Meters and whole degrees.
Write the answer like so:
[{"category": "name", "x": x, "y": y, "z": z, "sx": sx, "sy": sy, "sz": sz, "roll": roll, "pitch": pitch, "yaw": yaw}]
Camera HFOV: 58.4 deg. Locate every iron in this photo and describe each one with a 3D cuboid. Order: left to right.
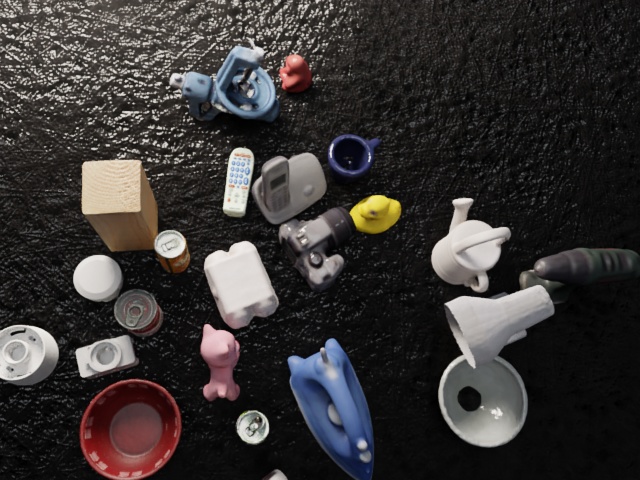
[{"category": "iron", "x": 0.041, "y": 0.299, "z": 0.978, "sx": 0.119, "sy": 0.141, "sz": 0.258, "roll": -23, "pitch": 78, "yaw": -14}]

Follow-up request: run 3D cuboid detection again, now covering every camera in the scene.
[{"category": "camera", "x": 0.010, "y": 0.004, "z": 1.086, "sx": 0.137, "sy": 0.100, "sz": 0.143, "roll": -32, "pitch": 80, "yaw": -16}]

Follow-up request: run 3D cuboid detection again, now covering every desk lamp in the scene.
[{"category": "desk lamp", "x": 0.308, "y": 0.146, "z": 1.028, "sx": 0.203, "sy": 0.213, "sz": 0.118, "roll": -20, "pitch": 77, "yaw": -14}]

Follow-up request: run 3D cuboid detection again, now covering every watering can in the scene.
[{"category": "watering can", "x": 0.283, "y": 0.008, "z": 1.077, "sx": 0.101, "sy": 0.194, "sz": 0.173, "roll": -32, "pitch": 80, "yaw": -16}]

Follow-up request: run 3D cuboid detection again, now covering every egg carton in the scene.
[{"category": "egg carton", "x": -0.147, "y": 0.082, "z": 1.054, "sx": 0.107, "sy": 0.069, "sz": 0.150, "roll": -22, "pitch": 78, "yaw": -14}]

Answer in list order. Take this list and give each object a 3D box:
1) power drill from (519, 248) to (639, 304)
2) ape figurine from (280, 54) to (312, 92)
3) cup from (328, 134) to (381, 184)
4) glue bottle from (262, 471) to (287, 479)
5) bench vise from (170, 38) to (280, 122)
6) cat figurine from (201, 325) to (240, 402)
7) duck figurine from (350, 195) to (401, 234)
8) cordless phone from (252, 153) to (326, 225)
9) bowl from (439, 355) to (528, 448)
[{"category": "power drill", "x": 0.468, "y": 0.068, "z": 1.080, "sx": 0.230, "sy": 0.208, "sz": 0.075, "roll": -6, "pitch": 74, "yaw": -10}, {"category": "ape figurine", "x": -0.052, "y": -0.353, "z": 1.191, "sx": 0.076, "sy": 0.092, "sz": 0.078, "roll": 27, "pitch": 71, "yaw": 0}, {"category": "cup", "x": 0.065, "y": -0.158, "z": 1.147, "sx": 0.118, "sy": 0.095, "sz": 0.091, "roll": -32, "pitch": 80, "yaw": -16}, {"category": "glue bottle", "x": -0.082, "y": 0.407, "z": 0.909, "sx": 0.078, "sy": 0.173, "sz": 0.037, "roll": -42, "pitch": 83, "yaw": -18}, {"category": "bench vise", "x": -0.176, "y": -0.291, "z": 1.085, "sx": 0.207, "sy": 0.219, "sz": 0.121, "roll": -11, "pitch": 75, "yaw": -12}, {"category": "cat figurine", "x": -0.171, "y": 0.211, "z": 0.985, "sx": 0.067, "sy": 0.117, "sz": 0.128, "roll": -3, "pitch": 73, "yaw": -9}, {"category": "duck figurine", "x": 0.115, "y": -0.060, "z": 1.129, "sx": 0.105, "sy": 0.086, "sz": 0.077, "roll": -13, "pitch": 75, "yaw": -12}, {"category": "cordless phone", "x": -0.053, "y": -0.116, "z": 1.068, "sx": 0.148, "sy": 0.185, "sz": 0.094, "roll": -36, "pitch": 81, "yaw": -17}, {"category": "bowl", "x": 0.289, "y": 0.293, "z": 1.053, "sx": 0.167, "sy": 0.074, "sz": 0.167, "roll": 3, "pitch": 73, "yaw": -8}]
